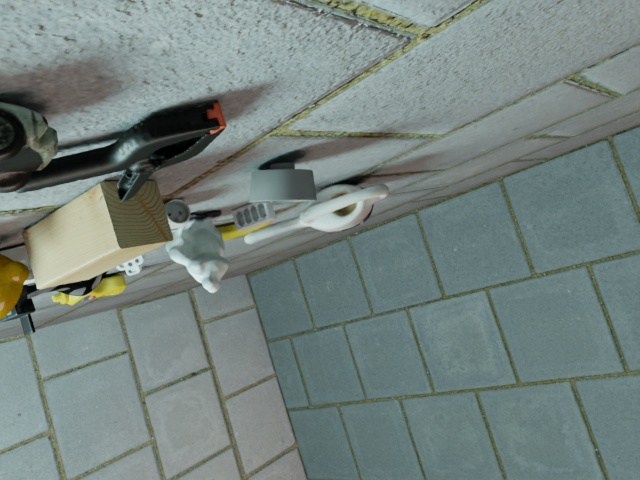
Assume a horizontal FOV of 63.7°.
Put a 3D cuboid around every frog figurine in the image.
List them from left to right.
[{"bbox_3d":[-0.244,0.032,1.048,0.122,0.160,0.137,-18,175,17],"label":"frog figurine"}]

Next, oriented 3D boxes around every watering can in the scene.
[{"bbox_3d":[0.004,-0.062,1.237,0.346,0.104,0.224,-20,175,12],"label":"watering can"}]
